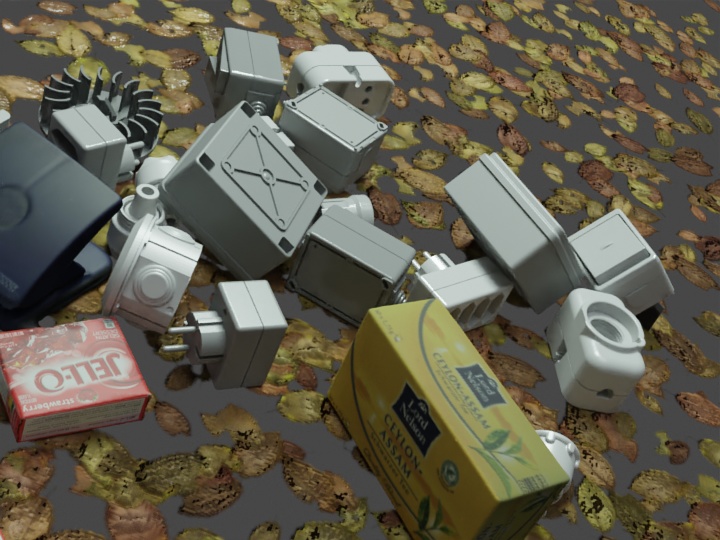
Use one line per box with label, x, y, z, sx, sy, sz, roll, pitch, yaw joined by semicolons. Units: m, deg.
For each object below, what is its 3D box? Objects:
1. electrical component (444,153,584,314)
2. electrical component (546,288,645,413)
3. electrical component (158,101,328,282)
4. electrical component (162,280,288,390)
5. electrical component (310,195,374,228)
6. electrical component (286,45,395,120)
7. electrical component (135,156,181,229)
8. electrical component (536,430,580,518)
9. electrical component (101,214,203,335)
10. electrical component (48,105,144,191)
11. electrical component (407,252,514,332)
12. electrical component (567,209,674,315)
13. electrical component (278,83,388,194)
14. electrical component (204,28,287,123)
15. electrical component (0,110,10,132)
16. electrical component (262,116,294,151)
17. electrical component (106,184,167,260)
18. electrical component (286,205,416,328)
electrical component;0.135;-0.031;0.938;0.108;0.056;0.108;54;3;32
electrical component;0.199;0.064;0.903;0.054;0.059;0.095;12;40;-15
electrical component;-0.092;-0.063;0.866;0.108;0.056;0.108;47;35;-16
electrical component;-0.101;0.047;0.761;0.077;0.065;0.047;-3;46;-30
electrical component;-0.016;-0.044;0.931;0.046;0.040;0.040;-4;46;-22
electrical component;-0.022;-0.186;1.077;0.095;0.053;0.059;-7;48;-33
electrical component;-0.158;-0.060;0.871;0.043;0.043;0.062;3;44;-24
electrical component;0.132;0.151;0.782;0.048;0.048;0.062;25;45;1
electrical component;-0.150;0.004;0.775;0.051;0.080;0.080;24;38;-10
electrical component;-0.203;-0.084;0.843;0.076;0.083;0.047;-22;58;-42
electrical component;0.070;0.012;0.904;0.083;0.047;0.075;-16;53;-39
electrical component;0.230;-0.009;0.976;0.061;0.062;0.096;53;10;-38
electrical component;-0.035;-0.122;0.991;0.096;0.061;0.062;34;40;12
electrical component;-0.110;-0.175;1.013;0.061;0.061;0.096;8;42;-20
electrical component;-0.315;-0.090;0.813;0.050;0.055;0.089;32;39;9
electrical component;-0.098;-0.108;0.957;0.055;0.048;0.066;-10;50;-46
electrical component;-0.169;-0.037;0.824;0.043;0.062;0.043;15;39;-12
electrical component;0.000;0.000;0.870;0.096;0.061;0.061;30;39;7
